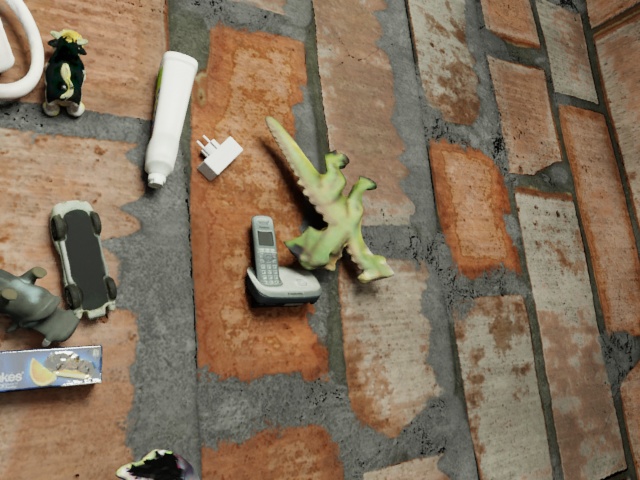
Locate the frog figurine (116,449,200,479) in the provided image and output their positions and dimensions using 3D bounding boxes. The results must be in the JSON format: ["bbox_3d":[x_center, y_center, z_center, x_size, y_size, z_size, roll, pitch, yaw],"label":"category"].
[{"bbox_3d":[-0.263,0.423,0.809,0.137,0.157,0.124,12,15,-10],"label":"frog figurine"}]

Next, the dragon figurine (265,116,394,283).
[{"bbox_3d":[0.003,-0.054,1.069,0.407,0.248,0.120,36,-40,-19],"label":"dragon figurine"}]

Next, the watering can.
[{"bbox_3d":[-0.595,-0.374,0.818,0.227,0.347,0.103,-27,2,-35],"label":"watering can"}]
